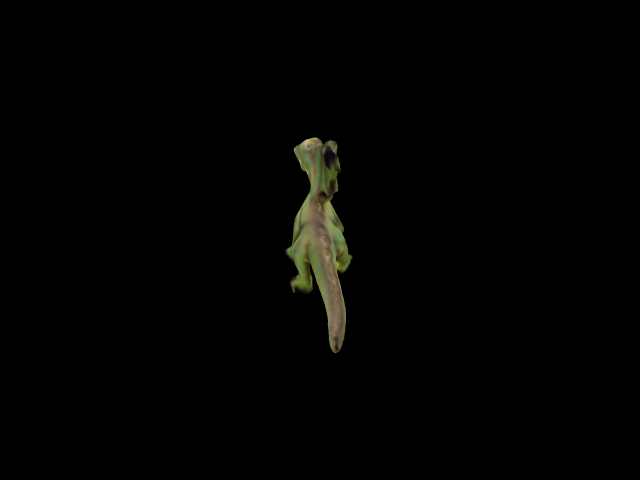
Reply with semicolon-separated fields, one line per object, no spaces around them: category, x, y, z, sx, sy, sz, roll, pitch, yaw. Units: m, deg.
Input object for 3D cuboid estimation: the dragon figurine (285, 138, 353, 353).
dragon figurine;0.003;-0.043;0.850;0.122;0.237;0.419;-6;34;-8
